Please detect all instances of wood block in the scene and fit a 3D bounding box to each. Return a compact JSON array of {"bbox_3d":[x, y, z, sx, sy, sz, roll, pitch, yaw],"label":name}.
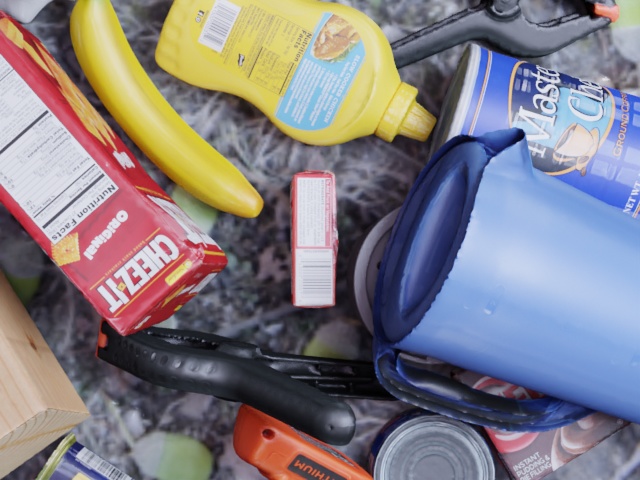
[{"bbox_3d":[-0.248,0.050,0.685,0.090,0.091,0.206,-35,77,-2],"label":"wood block"}]

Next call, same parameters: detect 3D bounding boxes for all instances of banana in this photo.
[{"bbox_3d":[-0.114,-0.089,0.725,0.037,0.070,0.198,-40,100,-28],"label":"banana"}]

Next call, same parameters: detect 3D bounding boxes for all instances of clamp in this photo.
[{"bbox_3d":[-0.047,0.086,0.704,0.210,0.164,0.036,11,94,23],"label":"clamp"},{"bbox_3d":[0.120,-0.179,0.735,0.171,0.039,0.120,-2,115,-4],"label":"clamp"}]

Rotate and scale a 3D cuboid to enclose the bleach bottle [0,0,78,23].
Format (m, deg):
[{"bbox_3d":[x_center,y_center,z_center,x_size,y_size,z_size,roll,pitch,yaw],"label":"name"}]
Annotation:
[{"bbox_3d":[-0.286,-0.185,0.727,0.250,0.068,0.102,7,89,-3],"label":"bleach bottle"}]

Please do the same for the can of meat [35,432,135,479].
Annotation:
[{"bbox_3d":[-0.163,0.196,0.718,0.084,0.057,0.102,34,87,-1],"label":"can of meat"}]

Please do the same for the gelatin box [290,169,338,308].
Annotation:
[{"bbox_3d":[-0.005,0.001,0.719,0.030,0.073,0.089,0,87,-3],"label":"gelatin box"}]

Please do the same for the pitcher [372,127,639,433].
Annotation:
[{"bbox_3d":[0.158,0.048,0.651,0.242,0.149,0.145,22,71,-13],"label":"pitcher"}]

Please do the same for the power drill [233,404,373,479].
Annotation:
[{"bbox_3d":[-0.063,0.204,0.693,0.184,0.057,0.187,32,88,-28],"label":"power drill"}]

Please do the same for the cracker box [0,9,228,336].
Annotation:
[{"bbox_3d":[-0.155,-0.045,0.673,0.072,0.164,0.214,-42,89,0],"label":"cracker box"}]

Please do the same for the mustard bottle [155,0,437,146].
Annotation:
[{"bbox_3d":[-0.009,-0.119,0.723,0.191,0.058,0.096,28,105,3],"label":"mustard bottle"}]

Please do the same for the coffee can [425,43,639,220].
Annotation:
[{"bbox_3d":[0.150,-0.061,0.709,0.140,0.103,0.103,17,88,-1],"label":"coffee can"}]

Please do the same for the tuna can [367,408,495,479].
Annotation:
[{"bbox_3d":[0.076,0.160,0.734,0.086,0.034,0.086,0,88,-2],"label":"tuna can"}]

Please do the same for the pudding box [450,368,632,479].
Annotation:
[{"bbox_3d":[0.159,0.103,0.735,0.113,0.039,0.090,-31,88,-2],"label":"pudding box"}]
